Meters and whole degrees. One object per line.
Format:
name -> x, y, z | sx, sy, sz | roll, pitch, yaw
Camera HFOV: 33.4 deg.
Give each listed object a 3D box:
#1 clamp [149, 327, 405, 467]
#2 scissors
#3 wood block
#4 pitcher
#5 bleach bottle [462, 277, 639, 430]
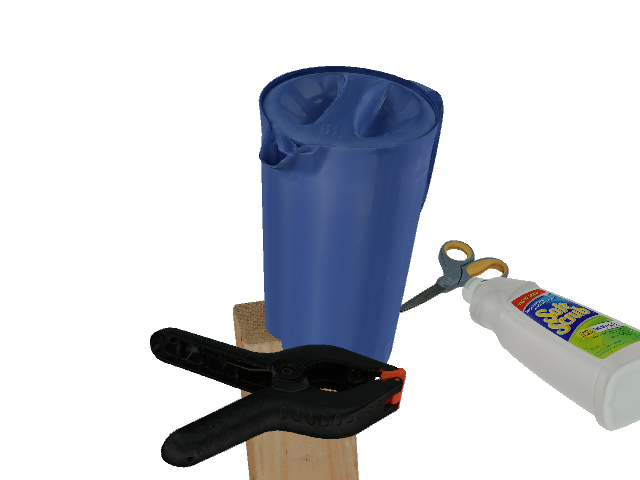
clamp -> -0.028, 0.103, 0.684 | 0.171, 0.039, 0.120 | 3, 37, -5
scissors -> 0.141, 0.040, 1.276 | 0.201, 0.016, 0.096 | -10, 40, -36
wood block -> -0.020, 0.161, 0.933 | 0.090, 0.206, 0.091 | -7, 20, -9
pitcher -> 0.022, -0.009, 0.849 | 0.149, 0.243, 0.145 | 2, 35, -4
bleach bottle -> 0.223, 0.093, 1.046 | 0.102, 0.068, 0.251 | -17, 26, -28
